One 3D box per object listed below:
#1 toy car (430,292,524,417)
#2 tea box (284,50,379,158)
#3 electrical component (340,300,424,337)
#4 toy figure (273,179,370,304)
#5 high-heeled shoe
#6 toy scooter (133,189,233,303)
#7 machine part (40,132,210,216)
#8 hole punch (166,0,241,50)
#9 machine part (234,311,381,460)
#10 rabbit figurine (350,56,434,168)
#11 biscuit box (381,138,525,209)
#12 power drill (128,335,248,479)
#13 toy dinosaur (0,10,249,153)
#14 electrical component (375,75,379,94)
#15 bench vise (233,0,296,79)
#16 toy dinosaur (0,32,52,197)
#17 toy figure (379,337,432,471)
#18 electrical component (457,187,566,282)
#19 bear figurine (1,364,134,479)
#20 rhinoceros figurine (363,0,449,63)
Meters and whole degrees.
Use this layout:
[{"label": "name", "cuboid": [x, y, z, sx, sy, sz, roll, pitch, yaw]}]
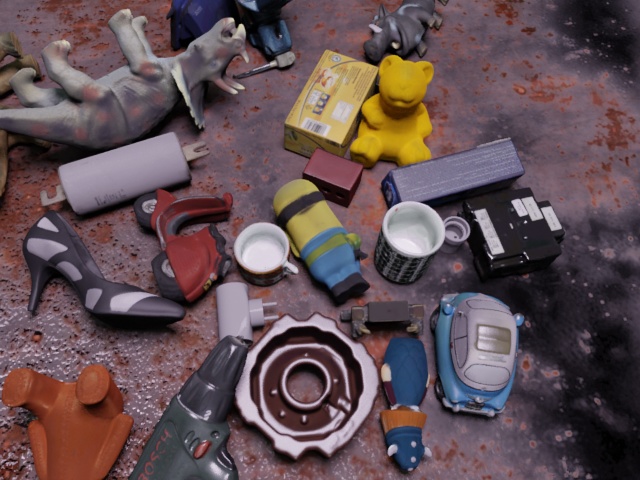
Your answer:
[{"label": "toy car", "cuboid": [0.199, 0.131, 0.673, 0.109, 0.102, 0.161, 10, 61, 3]}, {"label": "tea box", "cuboid": [0.019, -0.210, 0.853, 0.098, 0.068, 0.169, 23, 63, 8]}, {"label": "electrical component", "cuboid": [0.083, 0.103, 0.695, 0.102, 0.078, 0.045, 0, 76, -9]}, {"label": "toy figure", "cuboid": [0.002, -0.004, 0.737, 0.082, 0.089, 0.180, -21, 64, -21]}, {"label": "high-heeled shoe", "cuboid": [-0.278, 0.034, 0.700, 0.249, 0.086, 0.145, 4, 69, 10]}, {"label": "toy scooter", "cuboid": [-0.171, -0.006, 0.738, 0.135, 0.075, 0.184, -19, 61, -13]}, {"label": "machine part", "cuboid": [-0.277, -0.095, 0.775, 0.243, 0.079, 0.079, -20, 66, -14]}, {"label": "hole punch", "cuboid": [-0.191, -0.375, 0.904, 0.092, 0.115, 0.142, 28, 65, 1]}, {"label": "machine part", "cuboid": [-0.017, 0.179, 0.663, 0.179, 0.056, 0.179, 2, 63, -3]}, {"label": "rabbit figurine", "cuboid": [0.123, -0.200, 0.797, 0.122, 0.173, 0.162, 16, 68, 9]}, {"label": "biscuit box", "cuboid": [0.196, -0.092, 0.803, 0.203, 0.059, 0.063, -15, 78, -11]}, {"label": "power drill", "cuboid": [-0.093, 0.248, 0.573, 0.207, 0.086, 0.232, 39, 91, 10]}, {"label": "toy dinosaur", "cuboid": [-0.294, -0.202, 0.777, 0.405, 0.131, 0.192, -36, 105, -15]}, {"label": "electrical component", "cuboid": [0.117, -0.274, 0.917, 0.094, 0.021, 0.063, 25, 64, 11]}, {"label": "bench vise", "cuboid": [-0.080, -0.378, 0.835, 0.129, 0.241, 0.223, -15, 107, -18]}, {"label": "toy dinosaur", "cuboid": [-0.544, -0.249, 0.822, 0.199, 0.105, 0.471, -17, 66, -11]}, {"label": "toy figure", "cuboid": [0.105, 0.198, 0.659, 0.064, 0.057, 0.154, 3, 68, 6]}, {"label": "electrical component", "cuboid": [0.280, -0.010, 0.773, 0.134, 0.058, 0.115, -10, 66, -8]}, {"label": "bear figurine", "cuboid": [-0.278, 0.248, 0.577, 0.120, 0.131, 0.196, -1, 57, 3]}, {"label": "rhinoceros figurine", "cuboid": [0.149, -0.381, 0.944, 0.112, 0.073, 0.190, 33, 66, 11]}]
